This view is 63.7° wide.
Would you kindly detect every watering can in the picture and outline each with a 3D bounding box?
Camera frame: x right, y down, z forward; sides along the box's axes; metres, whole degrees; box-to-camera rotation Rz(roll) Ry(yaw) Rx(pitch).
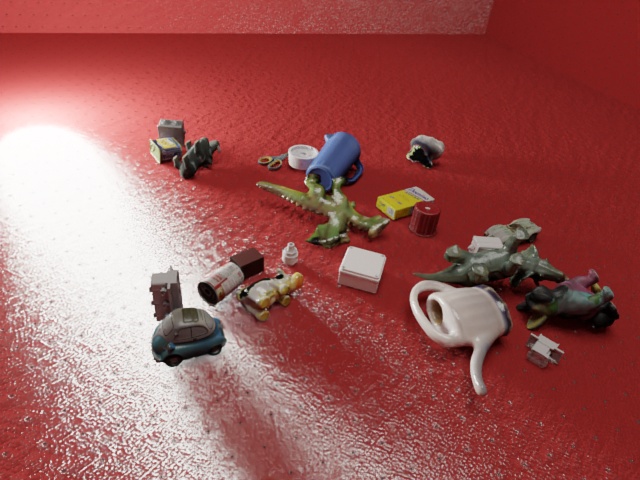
[{"bbox_3d":[0.354,0.210,1.212,0.225,0.101,0.355,-7,38,-19],"label":"watering can"}]

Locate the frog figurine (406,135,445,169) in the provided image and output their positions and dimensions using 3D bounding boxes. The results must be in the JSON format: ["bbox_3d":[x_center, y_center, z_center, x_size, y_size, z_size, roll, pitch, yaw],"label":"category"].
[{"bbox_3d":[0.424,-0.366,2.005,0.138,0.120,0.162,11,43,39],"label":"frog figurine"}]

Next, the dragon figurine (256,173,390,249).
[{"bbox_3d":[0.005,-0.078,1.556,0.410,0.119,0.249,3,44,-4],"label":"dragon figurine"}]
